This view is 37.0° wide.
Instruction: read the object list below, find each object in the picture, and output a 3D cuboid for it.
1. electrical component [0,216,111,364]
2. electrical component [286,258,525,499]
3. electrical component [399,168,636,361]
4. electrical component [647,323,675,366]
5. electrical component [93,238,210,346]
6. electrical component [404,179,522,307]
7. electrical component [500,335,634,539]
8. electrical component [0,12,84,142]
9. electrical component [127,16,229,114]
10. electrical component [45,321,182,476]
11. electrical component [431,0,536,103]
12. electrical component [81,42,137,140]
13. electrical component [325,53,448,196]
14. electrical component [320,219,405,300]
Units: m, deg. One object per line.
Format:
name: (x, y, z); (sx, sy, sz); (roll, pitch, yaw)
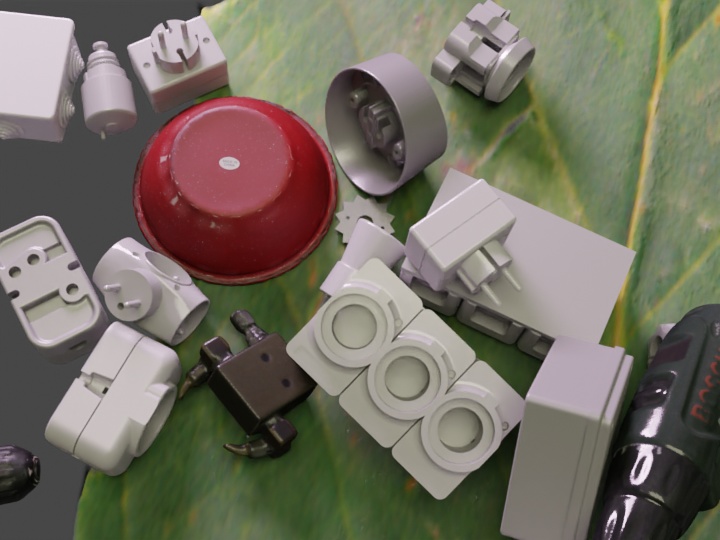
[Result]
electrical component: (-0.223, 0.017, 0.781); (0.054, 0.059, 0.095); (-27, 75, -12)
electrical component: (0.032, 0.074, 0.751); (0.150, 0.061, 0.089); (44, 89, 2)
electrical component: (0.114, 0.002, 0.803); (0.150, 0.061, 0.089); (25, 71, 5)
electrical component: (0.250, 0.064, 0.800); (0.062, 0.043, 0.043); (9, 70, -9)
electrical component: (-0.158, 0.016, 0.776); (0.077, 0.079, 0.044); (38, 101, 10)
electrical component: (0.080, -0.010, 0.746); (0.066, 0.047, 0.076); (-35, 76, -14)
electrical component: (0.139, 0.114, 0.718); (0.056, 0.109, 0.108); (14, 113, 17)
electrical component: (-0.271, -0.150, 0.842); (0.100, 0.048, 0.099); (6, 71, -1)
electrical component: (-0.143, -0.169, 0.841); (0.066, 0.076, 0.047); (-26, 75, -11)
electrical component: (-0.169, 0.093, 0.760); (0.059, 0.053, 0.095); (27, 71, 6)
electrical component: (0.104, -0.172, 0.867); (0.057, 0.058, 0.078); (37, 73, 12)
electrical component: (-0.200, -0.143, 0.848); (0.040, 0.040, 0.078); (-10, 71, -7)
electrical component: (0.019, -0.113, 0.822); (0.064, 0.099, 0.099); (-30, 75, -19)
electrical component: (0.000, 0.000, 0.806); (0.044, 0.044, 0.065); (34, 86, 8)
